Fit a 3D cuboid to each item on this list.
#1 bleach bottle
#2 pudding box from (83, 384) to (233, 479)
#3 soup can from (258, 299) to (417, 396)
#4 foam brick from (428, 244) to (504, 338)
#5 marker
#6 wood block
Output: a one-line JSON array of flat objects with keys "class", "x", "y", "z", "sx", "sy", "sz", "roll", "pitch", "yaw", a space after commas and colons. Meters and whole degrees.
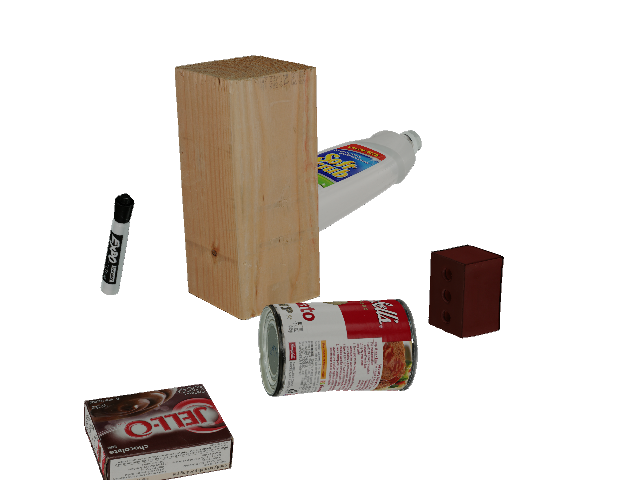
[{"class": "bleach bottle", "x": 0.019, "y": -0.076, "z": 1.285, "sx": 0.250, "sy": 0.068, "sz": 0.103, "roll": -30, "pitch": 45, "yaw": -31}, {"class": "pudding box", "x": -0.142, "y": 0.169, "z": 0.931, "sx": 0.113, "sy": 0.039, "sz": 0.090, "roll": -8, "pitch": 26, "yaw": -22}, {"class": "soup can", "x": 0.011, "y": 0.078, "z": 0.777, "sx": 0.102, "sy": 0.068, "sz": 0.069, "roll": -1, "pitch": 0, "yaw": -16}, {"class": "foam brick", "x": 0.142, "y": 0.049, "z": 1.045, "sx": 0.051, "sy": 0.078, "sz": 0.053, "roll": -11, "pitch": 19, "yaw": -33}, {"class": "marker", "x": -0.202, "y": 0.004, "z": 1.063, "sx": 0.020, "sy": 0.121, "sz": 0.020, "roll": 11, "pitch": 36, "yaw": -9}, {"class": "wood block", "x": -0.062, "y": -0.049, "z": 0.929, "sx": 0.090, "sy": 0.206, "sz": 0.091, "roll": -16, "pitch": 25, "yaw": -37}]
